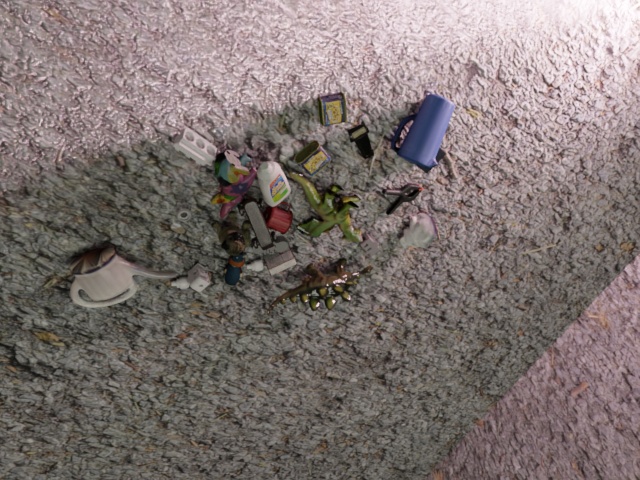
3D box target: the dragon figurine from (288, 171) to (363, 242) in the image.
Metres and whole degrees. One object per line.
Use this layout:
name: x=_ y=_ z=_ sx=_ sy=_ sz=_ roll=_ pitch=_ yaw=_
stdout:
dragon figurine: x=0.006 y=-0.096 z=1.901 sx=0.407 sy=0.125 sz=0.239 roll=24 pitch=121 yaw=-25

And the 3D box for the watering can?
watering can: x=-0.684 y=0.114 z=1.741 sx=0.348 sy=0.106 sz=0.219 roll=-21 pitch=129 yaw=-6

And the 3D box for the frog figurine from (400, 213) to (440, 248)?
frog figurine: x=0.397 y=-0.031 z=2.097 sx=0.159 sy=0.123 sz=0.137 roll=-21 pitch=97 yaw=4
